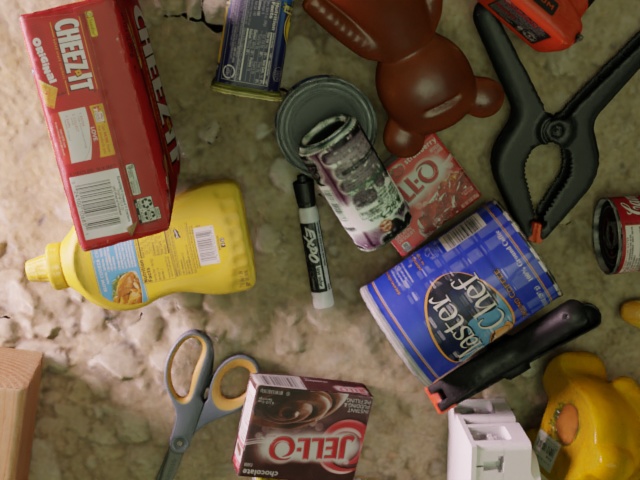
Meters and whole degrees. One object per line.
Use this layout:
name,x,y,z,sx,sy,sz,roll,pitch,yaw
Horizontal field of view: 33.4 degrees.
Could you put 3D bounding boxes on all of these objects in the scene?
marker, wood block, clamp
marker,-0.006,0.001,0.938,0.020,0.020,0.121,-10,105,-1
wood block,-0.305,0.203,0.934,0.090,0.091,0.206,9,103,-6
clamp,0.176,0.101,0.949,0.172,0.120,0.039,-33,69,24
clamp,0.209,-0.101,0.917,0.164,0.036,0.210,-1,106,-4

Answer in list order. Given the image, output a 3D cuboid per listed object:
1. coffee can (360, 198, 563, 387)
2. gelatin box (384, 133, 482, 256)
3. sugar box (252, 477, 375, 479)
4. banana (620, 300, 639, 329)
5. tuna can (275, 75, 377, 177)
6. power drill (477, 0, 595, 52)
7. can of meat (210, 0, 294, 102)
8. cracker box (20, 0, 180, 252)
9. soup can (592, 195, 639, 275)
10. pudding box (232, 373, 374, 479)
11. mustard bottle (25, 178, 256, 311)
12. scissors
coffee can,0.120,0.045,0.915,0.140,0.103,0.103,-35,104,5
gelatin box,0.083,-0.041,0.928,0.089,0.030,0.073,-38,103,6
sugar box,0.019,0.268,0.995,0.176,0.048,0.093,9,104,-10
banana,0.363,0.108,0.979,0.197,0.037,0.070,43,98,-12
tuna can,0.004,-0.097,0.907,0.086,0.034,0.086,-1,104,-4
power drill,0.194,-0.259,0.846,0.184,0.057,0.187,39,84,-10
can of meat,-0.053,-0.159,0.854,0.057,0.102,0.084,8,101,-6
cracker box,-0.156,-0.100,0.803,0.072,0.214,0.164,-13,105,-2
soup can,0.298,-0.006,0.931,0.102,0.068,0.068,-4,104,-3
pudding box,-0.016,0.170,0.963,0.113,0.039,0.090,9,103,-15
mustard bottle,-0.155,0.010,0.911,0.191,0.058,0.096,-10,104,-1
scissors,-0.108,0.179,0.979,0.096,0.016,0.202,5,104,-5
